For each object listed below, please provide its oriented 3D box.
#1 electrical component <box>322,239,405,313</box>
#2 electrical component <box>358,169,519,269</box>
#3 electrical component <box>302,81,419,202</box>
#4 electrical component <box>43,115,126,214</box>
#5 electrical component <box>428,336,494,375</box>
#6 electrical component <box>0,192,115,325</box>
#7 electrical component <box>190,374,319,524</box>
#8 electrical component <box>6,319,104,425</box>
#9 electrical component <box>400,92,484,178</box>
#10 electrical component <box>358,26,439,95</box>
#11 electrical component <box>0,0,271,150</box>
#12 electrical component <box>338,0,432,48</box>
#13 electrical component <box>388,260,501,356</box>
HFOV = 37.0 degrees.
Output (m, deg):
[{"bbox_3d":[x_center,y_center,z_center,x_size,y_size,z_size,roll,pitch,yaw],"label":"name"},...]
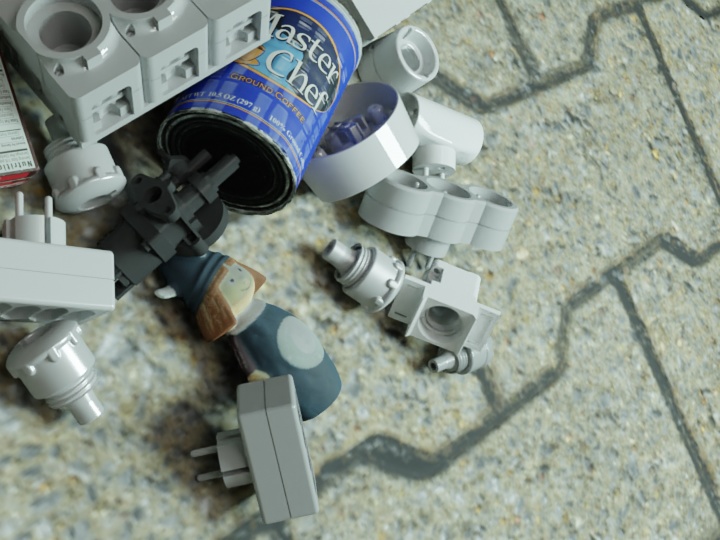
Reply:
[{"bbox_3d":[0.000,0.000,0.828,0.062,0.048,0.048,35,55,-21],"label":"electrical component"},{"bbox_3d":[0.060,-0.034,0.885,0.138,0.052,0.073,8,113,-31],"label":"electrical component"},{"bbox_3d":[-0.007,-0.099,0.820,0.064,0.099,0.099,57,47,-20],"label":"electrical component"},{"bbox_3d":[-0.182,-0.070,0.688,0.048,0.048,0.062,-18,79,-44],"label":"electrical component"},{"bbox_3d":[0.081,0.070,0.883,0.061,0.035,0.035,-19,89,-41],"label":"electrical component"},{"bbox_3d":[-0.197,-0.010,0.651,0.083,0.047,0.075,8,71,-40],"label":"electrical component"},{"bbox_3d":[-0.073,0.122,0.711,0.076,0.047,0.083,-12,111,-2],"label":"electrical component"},{"bbox_3d":[-0.178,0.064,0.646,0.048,0.048,0.062,-46,115,-41],"label":"electrical component"},{"bbox_3d":[0.063,-0.103,0.917,0.077,0.044,0.079,15,70,-38],"label":"electrical component"},{"bbox_3d":[0.034,-0.175,0.913,0.055,0.047,0.055,15,66,-38],"label":"electrical component"},{"bbox_3d":[-0.141,-0.159,0.679,0.150,0.061,0.089,-36,73,-22],"label":"electrical component"},{"bbox_3d":[0.010,-0.248,0.905,0.150,0.062,0.089,-43,105,-42],"label":"electrical component"},{"bbox_3d":[0.069,0.028,0.863,0.081,0.042,0.063,22,37,-2],"label":"electrical component"}]
